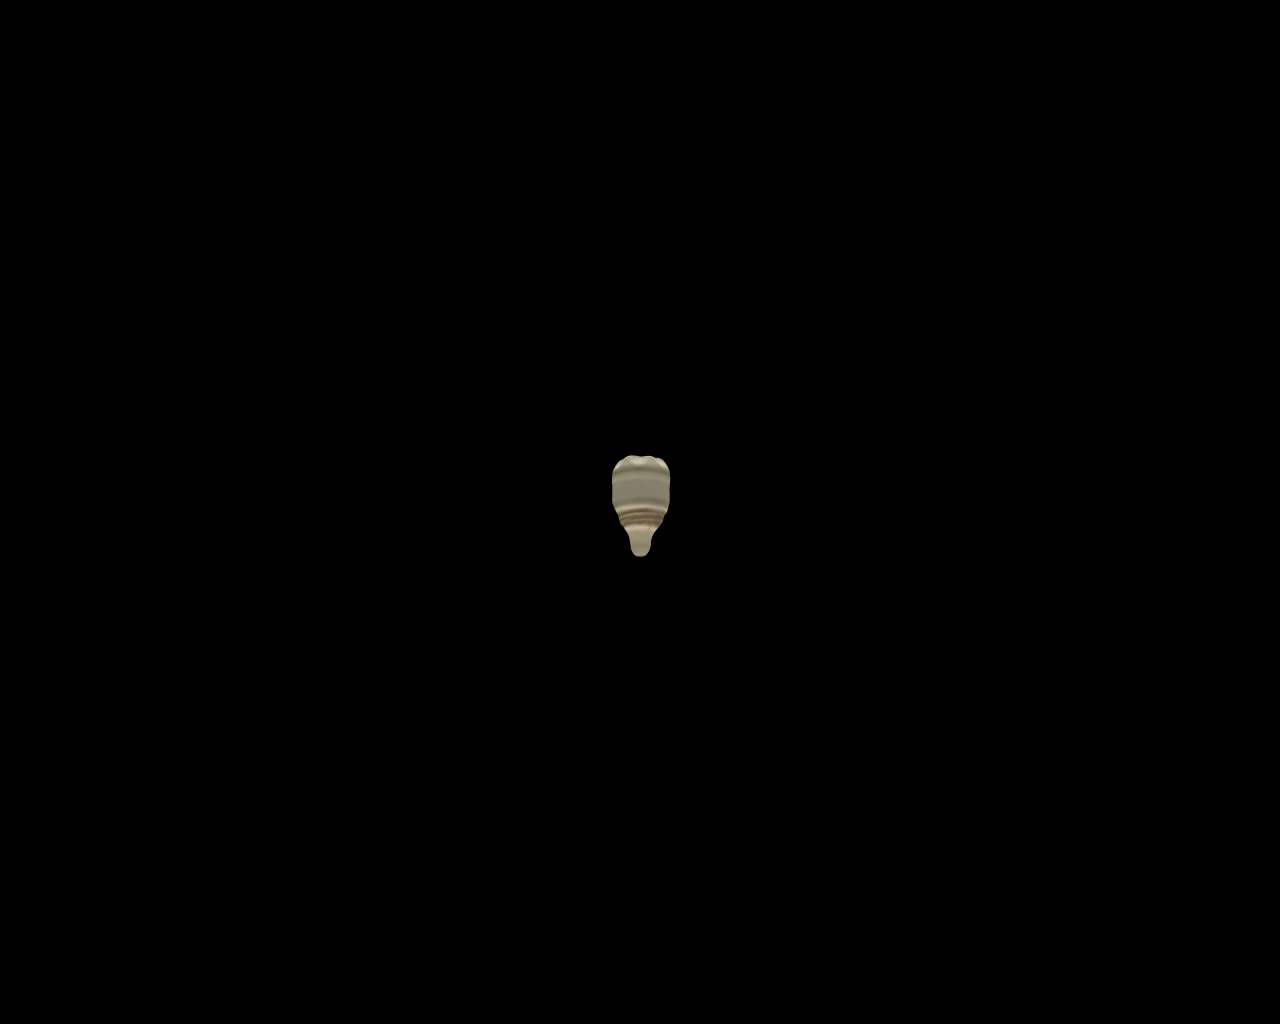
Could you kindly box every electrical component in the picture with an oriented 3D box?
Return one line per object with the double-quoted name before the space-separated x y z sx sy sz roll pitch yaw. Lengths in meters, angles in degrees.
"electrical component" 0.001 -0.003 0.650 0.035 0.061 0.035 0 -14 0
